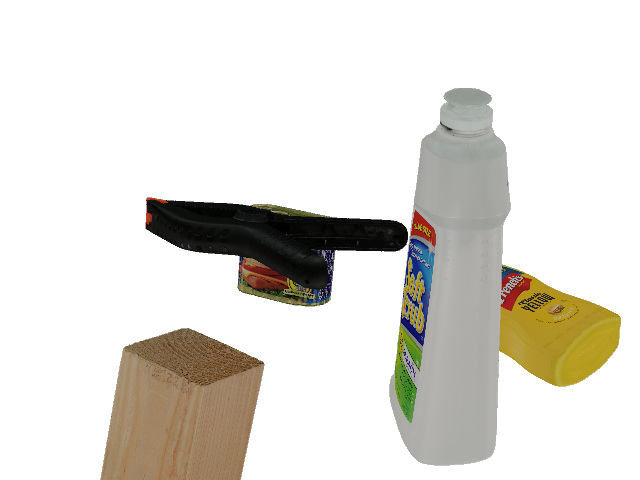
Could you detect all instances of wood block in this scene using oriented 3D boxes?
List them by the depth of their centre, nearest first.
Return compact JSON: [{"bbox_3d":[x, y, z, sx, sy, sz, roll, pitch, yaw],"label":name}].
[{"bbox_3d":[-0.126,0.192,0.921,0.090,0.206,0.090,21,18,27],"label":"wood block"}]

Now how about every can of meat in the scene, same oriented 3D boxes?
[{"bbox_3d":[-0.034,0.015,1.080,0.102,0.084,0.057,13,18,25],"label":"can of meat"}]

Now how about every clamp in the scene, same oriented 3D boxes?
[{"bbox_3d":[-0.052,-0.003,0.831,0.210,0.036,0.164,9,13,18],"label":"clamp"}]

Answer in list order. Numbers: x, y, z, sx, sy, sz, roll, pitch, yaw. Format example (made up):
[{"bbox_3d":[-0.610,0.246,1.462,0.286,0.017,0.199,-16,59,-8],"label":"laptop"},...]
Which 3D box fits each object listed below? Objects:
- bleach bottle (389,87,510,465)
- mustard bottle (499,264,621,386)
[{"bbox_3d":[0.085,0.021,0.692,0.068,0.251,0.102,-3,30,-6],"label":"bleach bottle"},{"bbox_3d":[0.176,0.065,0.997,0.096,0.058,0.192,-27,37,-32],"label":"mustard bottle"}]
